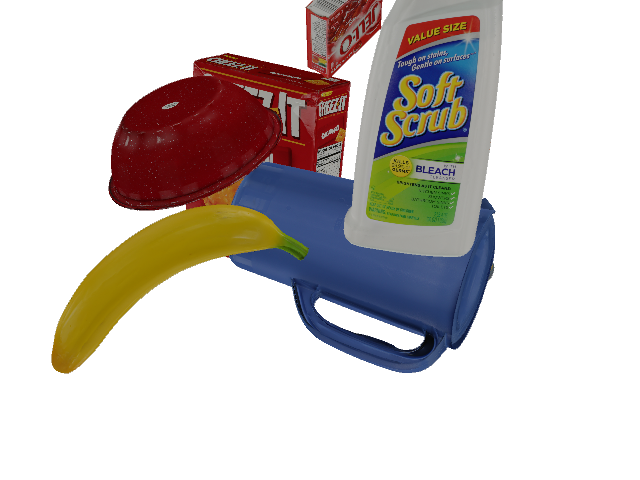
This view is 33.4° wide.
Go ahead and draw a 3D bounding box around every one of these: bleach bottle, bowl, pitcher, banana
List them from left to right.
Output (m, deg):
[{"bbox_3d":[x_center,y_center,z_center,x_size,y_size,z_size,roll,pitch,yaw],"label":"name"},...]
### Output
[{"bbox_3d":[-0.110,0.024,0.731,0.198,0.069,0.037,-25,9,6],"label":"banana"},{"bbox_3d":[-0.116,-0.093,0.904,0.162,0.055,0.162,-16,32,10],"label":"bowl"},{"bbox_3d":[0.034,0.015,1.003,0.243,0.145,0.149,16,21,18],"label":"pitcher"},{"bbox_3d":[0.074,-0.115,0.753,0.102,0.251,0.068,7,26,10],"label":"bleach bottle"}]

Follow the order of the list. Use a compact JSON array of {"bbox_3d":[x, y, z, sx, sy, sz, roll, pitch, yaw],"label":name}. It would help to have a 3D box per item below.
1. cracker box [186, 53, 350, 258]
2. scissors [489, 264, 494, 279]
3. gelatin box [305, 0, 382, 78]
[{"bbox_3d":[-0.063,-0.080,1.157,0.164,0.214,0.072,17,25,28],"label":"cracker box"},{"bbox_3d":[0.121,0.037,1.262,0.201,0.016,0.096,-11,40,-36],"label":"scissors"},{"bbox_3d":[0.024,-0.206,0.989,0.030,0.089,0.073,31,-32,22],"label":"gelatin box"}]
